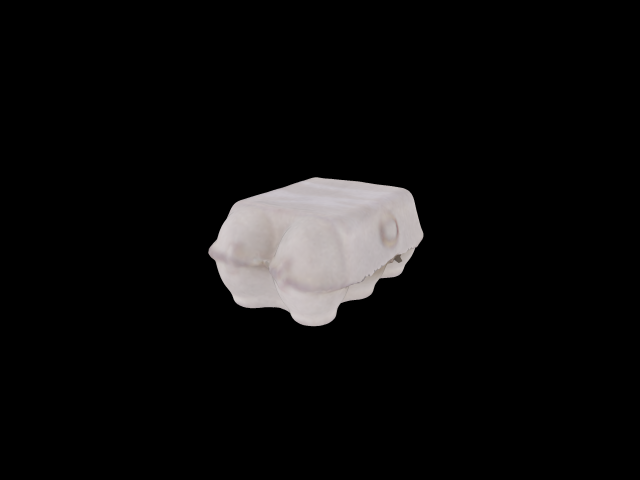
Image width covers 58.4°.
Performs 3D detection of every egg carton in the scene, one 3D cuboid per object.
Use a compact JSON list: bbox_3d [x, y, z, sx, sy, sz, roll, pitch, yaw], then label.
[{"bbox_3d":[0.004,0.001,0.400,0.107,0.069,0.151,11,21,30],"label":"egg carton"}]
